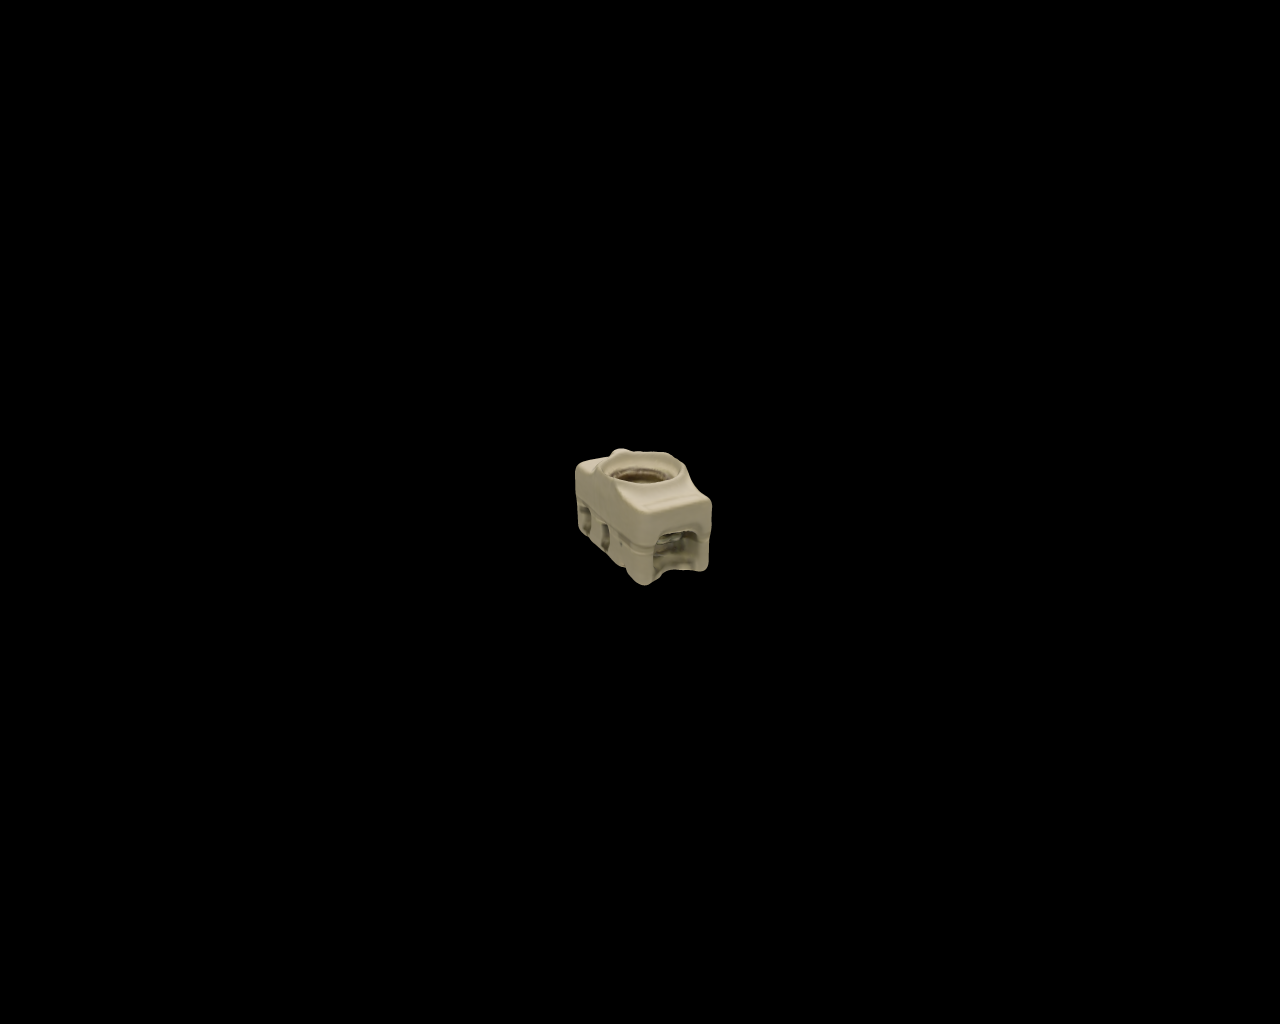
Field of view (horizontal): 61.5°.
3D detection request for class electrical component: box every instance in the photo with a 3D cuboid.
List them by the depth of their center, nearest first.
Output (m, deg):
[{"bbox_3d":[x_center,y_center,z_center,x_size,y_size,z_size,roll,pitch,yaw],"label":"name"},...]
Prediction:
[{"bbox_3d":[0.001,-0.003,0.650,0.050,0.055,0.089,-12,27,-25],"label":"electrical component"}]
